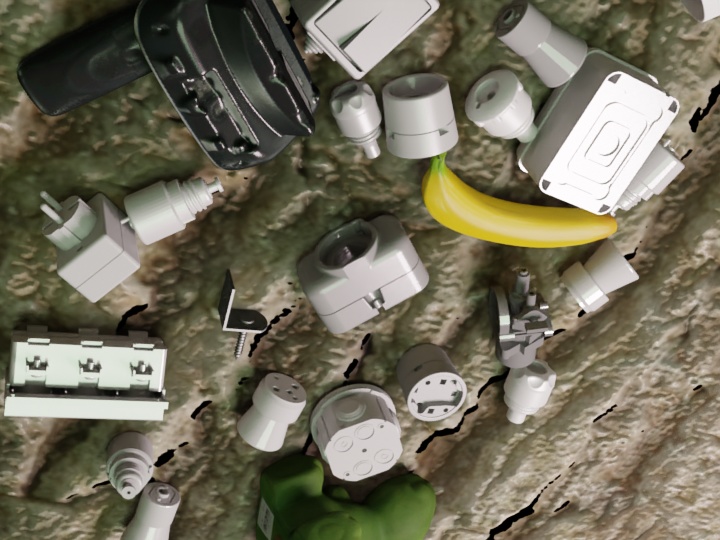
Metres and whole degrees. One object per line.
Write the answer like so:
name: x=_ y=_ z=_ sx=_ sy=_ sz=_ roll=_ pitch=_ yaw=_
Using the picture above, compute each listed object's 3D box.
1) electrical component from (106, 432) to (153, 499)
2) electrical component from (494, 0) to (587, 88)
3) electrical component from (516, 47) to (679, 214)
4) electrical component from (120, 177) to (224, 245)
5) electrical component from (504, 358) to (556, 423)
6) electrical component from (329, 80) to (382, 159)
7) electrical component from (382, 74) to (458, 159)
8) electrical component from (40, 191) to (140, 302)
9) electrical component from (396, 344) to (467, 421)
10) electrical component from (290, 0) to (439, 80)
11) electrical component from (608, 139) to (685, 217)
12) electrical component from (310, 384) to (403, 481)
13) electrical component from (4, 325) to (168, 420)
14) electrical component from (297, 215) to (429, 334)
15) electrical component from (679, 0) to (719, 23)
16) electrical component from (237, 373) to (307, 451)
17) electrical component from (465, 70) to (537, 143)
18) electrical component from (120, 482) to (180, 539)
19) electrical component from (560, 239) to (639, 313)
electrical component: x=-0.198 y=0.171 z=0.923 sx=0.040 sy=0.078 sz=0.040 roll=-4 pitch=110 yaw=-10
electrical component: x=0.134 y=-0.174 z=0.814 sx=0.065 sy=0.044 sz=0.044 roll=32 pitch=109 yaw=-26
electrical component: x=0.187 y=-0.112 z=0.861 sx=0.078 sy=0.057 sz=0.113 roll=19 pitch=116 yaw=-27
electrical component: x=-0.141 y=-0.049 z=0.813 sx=0.078 sy=0.040 sz=0.040 roll=-24 pitch=126 yaw=0
electrical component: x=0.156 y=0.116 z=1.012 sx=0.043 sy=0.043 sz=0.062 roll=5 pitch=122 yaw=-20
electrical component: x=0.001 y=-0.112 z=0.819 sx=0.035 sy=0.035 sz=0.061 roll=-25 pitch=129 yaw=0
electrical component: x=0.045 y=-0.118 z=0.816 sx=0.055 sy=0.055 sz=0.047 roll=-15 pitch=122 yaw=-7
electrical component: x=-0.207 y=-0.028 z=0.791 sx=0.047 sy=0.065 sz=0.076 roll=-37 pitch=125 yaw=9
electrical component: x=0.063 y=0.100 z=0.970 sx=0.055 sy=0.047 sz=0.055 roll=-8 pitch=124 yaw=-12
electrical component: x=-0.001 y=-0.182 z=0.755 sx=0.096 sy=0.061 sz=0.062 roll=-41 pitch=125 yaw=11
electrical component: x=0.238 y=-0.078 z=0.910 sx=0.040 sy=0.040 sz=0.078 roll=31 pitch=109 yaw=-31
electrical component: x=-0.002 y=0.148 z=0.980 sx=0.080 sy=0.051 sz=0.080 roll=-8 pitch=124 yaw=-12
electrical component: x=-0.219 y=0.082 z=0.862 sx=0.121 sy=0.079 sz=0.063 roll=5 pitch=99 yaw=-20
electrical component: x=0.000 y=0.000 z=0.881 sx=0.095 sy=0.053 sz=0.059 roll=-29 pitch=126 yaw=3
electrical component: x=0.251 y=-0.232 z=0.779 sx=0.064 sy=0.099 sz=0.099 roll=-29 pitch=126 yaw=10
electrical component: x=-0.077 y=0.124 z=0.946 sx=0.045 sy=0.045 sz=0.055 roll=18 pitch=116 yaw=-26
electrical component: x=0.116 y=-0.123 z=0.841 sx=0.048 sy=0.048 sz=0.062 roll=-43 pitch=131 yaw=13
electrical component: x=-0.189 y=0.227 z=0.984 sx=0.044 sy=0.044 sz=0.065 roll=13 pitch=113 yaw=-24
electrical component: x=0.212 y=0.006 z=0.955 sx=0.055 sy=0.045 sz=0.045 roll=-38 pitch=125 yaw=10
